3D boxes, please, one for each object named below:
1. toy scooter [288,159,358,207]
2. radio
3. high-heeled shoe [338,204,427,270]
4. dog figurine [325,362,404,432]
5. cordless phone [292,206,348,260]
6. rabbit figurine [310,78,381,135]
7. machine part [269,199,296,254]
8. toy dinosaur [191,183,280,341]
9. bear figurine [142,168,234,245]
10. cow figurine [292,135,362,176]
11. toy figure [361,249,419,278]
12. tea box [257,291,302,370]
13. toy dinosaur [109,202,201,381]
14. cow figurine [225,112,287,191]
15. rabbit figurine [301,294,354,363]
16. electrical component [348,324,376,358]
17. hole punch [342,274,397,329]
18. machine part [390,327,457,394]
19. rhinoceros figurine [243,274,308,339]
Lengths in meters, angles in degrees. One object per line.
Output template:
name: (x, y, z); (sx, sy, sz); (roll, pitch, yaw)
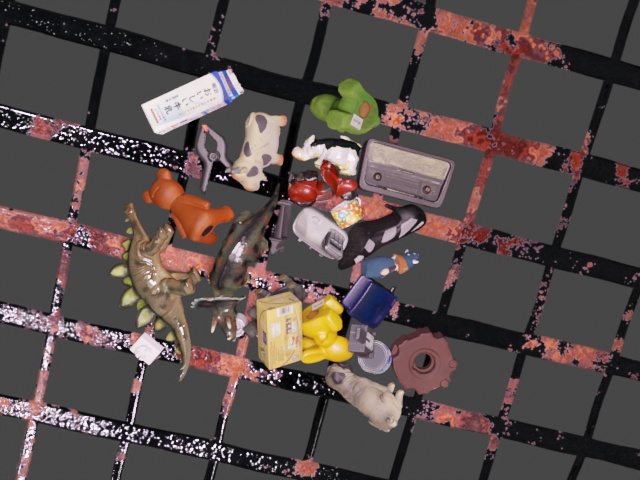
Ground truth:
toy scooter: (-0.004, -0.142, 1.311); (0.184, 0.135, 0.075); (-3, 60, 18)
radio: (0.210, -0.166, 1.359); (0.230, 0.073, 0.131); (14, 97, -3)
high-heeled shoe: (0.162, -0.001, 1.399); (0.145, 0.086, 0.248); (22, 118, -36)
dog figurine: (0.105, 0.403, 1.391); (0.190, 0.172, 0.121); (27, 85, -12)
cordless phone: (-0.003, -0.005, 1.320); (0.146, 0.184, 0.088); (36, 100, -6)
rabbit figurine: (0.058, -0.322, 1.306); (0.159, 0.170, 0.121); (6, 103, -44)
machine part: (-0.097, -0.034, 1.367); (0.039, 0.084, 0.138); (14, 96, 20)
toy dinosaur: (-0.201, 0.044, 1.317); (0.131, 0.192, 0.404); (21, 98, -7)
bear figurine: (-0.336, -0.083, 1.346); (0.196, 0.132, 0.120); (41, 107, 16)
cow figurine: (0.018, -0.224, 1.348); (0.167, 0.068, 0.098); (16, 91, -7)
toy figure: (0.184, 0.062, 1.393); (0.154, 0.057, 0.064); (-8, 62, -16)
tea box: (-0.099, 0.223, 1.330); (0.098, 0.068, 0.169); (-10, 115, -28)
toy dinosaur: (-0.408, 0.125, 1.370); (0.199, 0.105, 0.471); (-26, 89, 9)
cow figurine: (-0.158, -0.216, 1.321); (0.127, 0.086, 0.194); (4, 100, -27)
rabbit figurine: (0.015, 0.256, 1.394); (0.162, 0.122, 0.173); (-35, 113, 6)
electrical component: (0.101, 0.255, 1.373); (0.048, 0.119, 0.075); (-3, 68, 27)
hole punch: (0.132, 0.164, 1.397); (0.116, 0.092, 0.142); (34, 92, -10)
machine part: (0.276, 0.324, 1.438); (0.179, 0.056, 0.179); (0, 97, -1)
rhinoceros figurine: (-0.120, 0.175, 1.386); (0.190, 0.073, 0.112); (-39, 125, -13)
